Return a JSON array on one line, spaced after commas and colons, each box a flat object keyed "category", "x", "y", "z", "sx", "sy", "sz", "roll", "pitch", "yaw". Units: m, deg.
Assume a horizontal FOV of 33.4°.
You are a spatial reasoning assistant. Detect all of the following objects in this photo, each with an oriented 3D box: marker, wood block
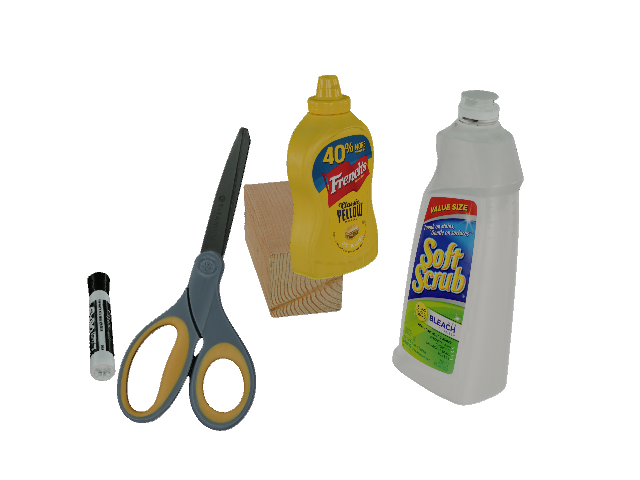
[{"category": "marker", "x": -0.177, "y": 0.066, "z": 0.860, "sx": 0.020, "sy": 0.020, "sz": 0.121, "roll": 0, "pitch": 35, "yaw": -14}, {"category": "wood block", "x": -0.038, "y": 0.006, "z": 1.364, "sx": 0.090, "sy": 0.090, "sz": 0.206, "roll": -5, "pitch": 28, "yaw": -11}]

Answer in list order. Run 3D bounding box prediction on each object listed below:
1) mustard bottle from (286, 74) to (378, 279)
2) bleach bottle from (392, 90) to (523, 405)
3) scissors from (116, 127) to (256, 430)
[{"category": "mustard bottle", "x": 0.011, "y": -0.064, "z": 1.037, "sx": 0.096, "sy": 0.192, "sz": 0.058, "roll": -17, "pitch": 23, "yaw": -37}, {"category": "bleach bottle", "x": 0.113, "y": 0.002, "z": 0.861, "sx": 0.067, "sy": 0.251, "sz": 0.103, "roll": -15, "pitch": 28, "yaw": -33}, {"category": "scissors", "x": -0.058, "y": 0.033, "z": 0.686, "sx": 0.096, "sy": 0.201, "sz": 0.016, "roll": 28, "pitch": -9, "yaw": 7}]
